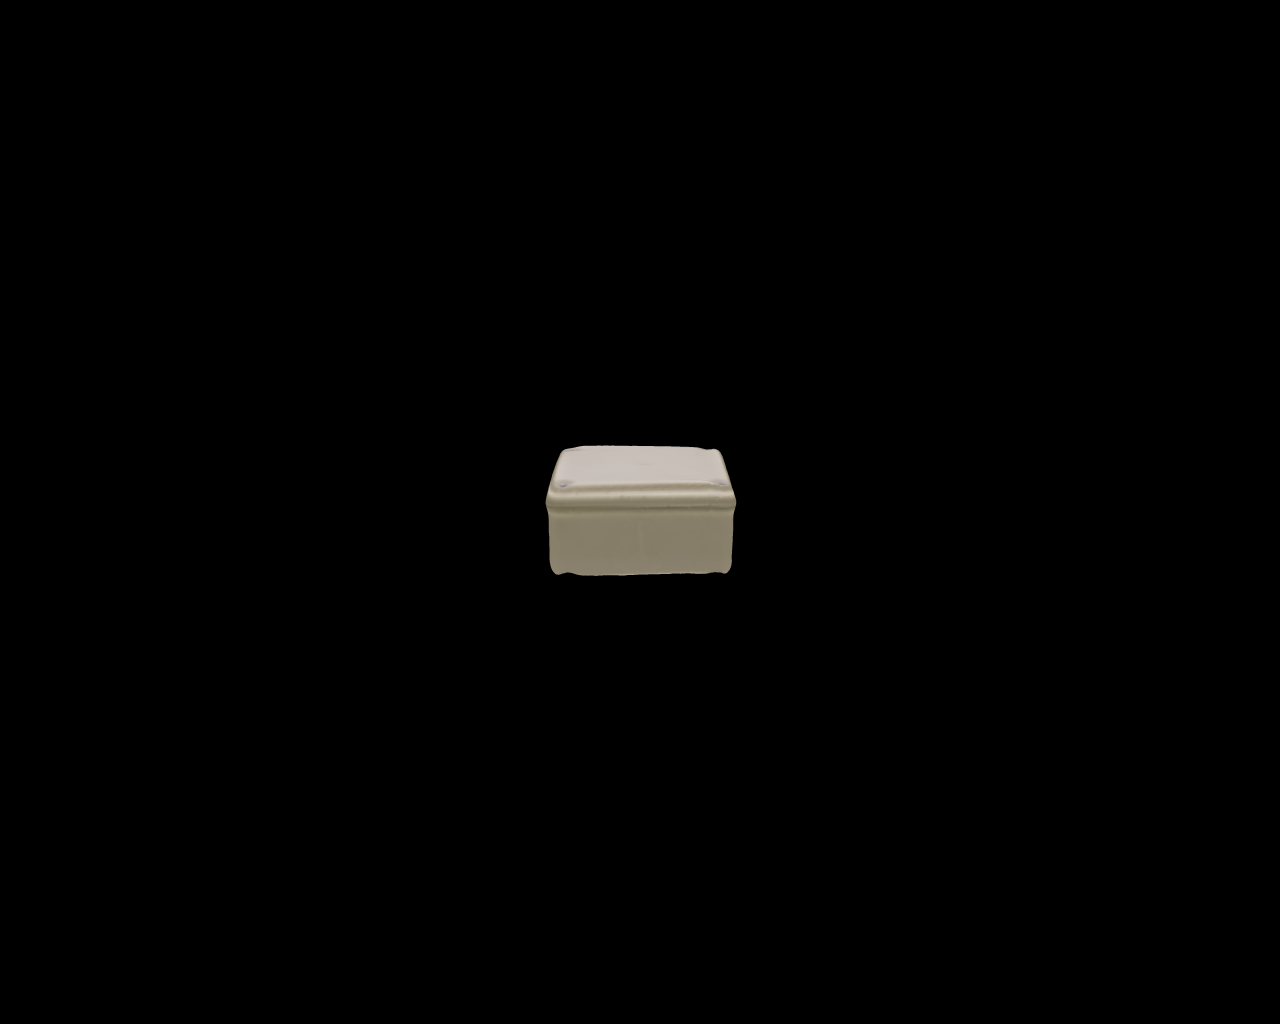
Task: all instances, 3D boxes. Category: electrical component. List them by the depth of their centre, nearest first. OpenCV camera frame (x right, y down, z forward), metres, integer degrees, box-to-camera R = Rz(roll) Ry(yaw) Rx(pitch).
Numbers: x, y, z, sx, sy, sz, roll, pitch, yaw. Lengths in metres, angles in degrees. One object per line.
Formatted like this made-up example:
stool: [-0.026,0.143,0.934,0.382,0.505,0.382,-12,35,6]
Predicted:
electrical component: [0.001,-0.003,0.650,0.109,0.056,0.109,0,16,0]
